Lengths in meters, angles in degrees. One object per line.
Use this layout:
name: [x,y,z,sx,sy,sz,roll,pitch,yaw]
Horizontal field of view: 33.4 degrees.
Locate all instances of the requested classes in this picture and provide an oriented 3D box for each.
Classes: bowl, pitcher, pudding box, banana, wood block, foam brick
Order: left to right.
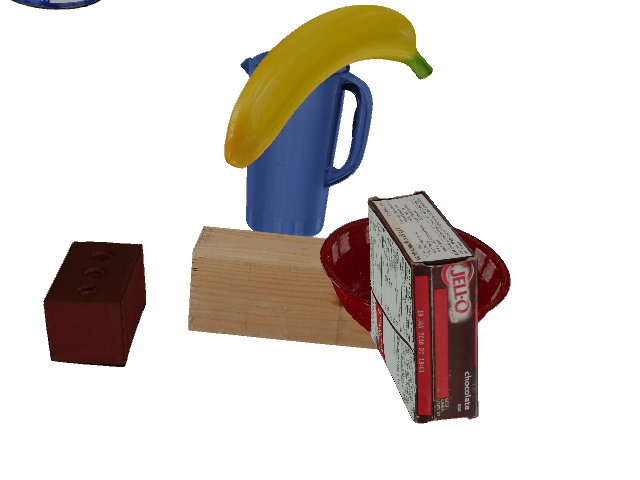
foam brick: [-0.154,0.043,0.736,0.053,0.051,0.078,3,31,1]
wood block: [-0.030,0.049,1.126,0.206,0.091,0.090,6,19,0]
pitcher: [-0.028,-0.126,1.426,0.144,0.243,0.149,-4,24,-22]
banana: [0.005,-0.113,0.707,0.197,0.069,0.037,-30,9,-36]
bowl: [0.077,0.042,0.909,0.162,0.055,0.162,5,30,-3]
pudding box: [0.054,0.032,0.576,0.039,0.090,0.113,-6,21,-9]

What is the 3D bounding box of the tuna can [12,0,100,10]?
tuna can: [-0.199,-0.204,0.794,0.086,0.034,0.086,6,36,-5]
